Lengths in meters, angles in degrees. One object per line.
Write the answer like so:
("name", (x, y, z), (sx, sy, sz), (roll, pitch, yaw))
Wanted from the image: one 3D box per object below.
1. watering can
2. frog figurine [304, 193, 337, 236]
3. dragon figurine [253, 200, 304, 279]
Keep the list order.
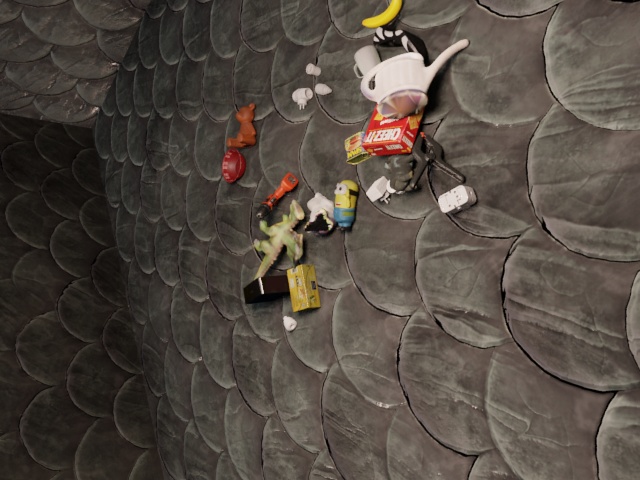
("watering can", (0.287, -0.491, 1.566), (0.346, 0.102, 0.229), (-12, 59, 23))
("frog figurine", (0.006, -0.098, 1.941), (0.163, 0.122, 0.134), (-85, 14, -59))
("dragon figurine", (-0.154, 0.031, 2.042), (0.245, 0.122, 0.407), (29, 107, 53))
